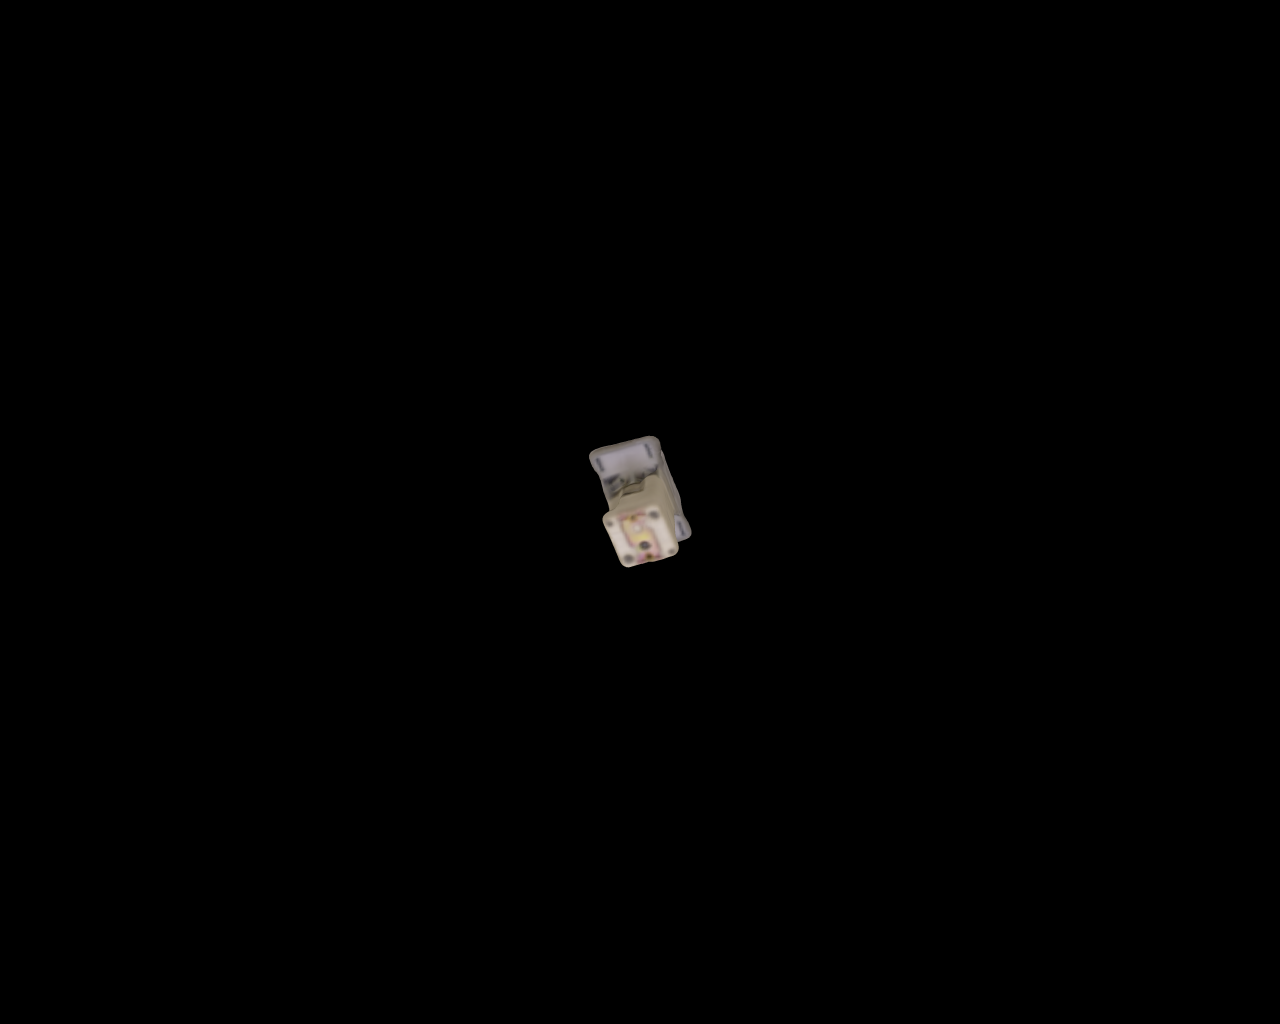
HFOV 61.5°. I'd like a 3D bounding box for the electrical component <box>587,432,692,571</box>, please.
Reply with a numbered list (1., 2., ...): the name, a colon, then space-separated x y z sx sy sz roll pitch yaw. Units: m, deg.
1. electrical component: 0.001 -0.003 0.650 0.042 0.081 0.064 -15 36 11
